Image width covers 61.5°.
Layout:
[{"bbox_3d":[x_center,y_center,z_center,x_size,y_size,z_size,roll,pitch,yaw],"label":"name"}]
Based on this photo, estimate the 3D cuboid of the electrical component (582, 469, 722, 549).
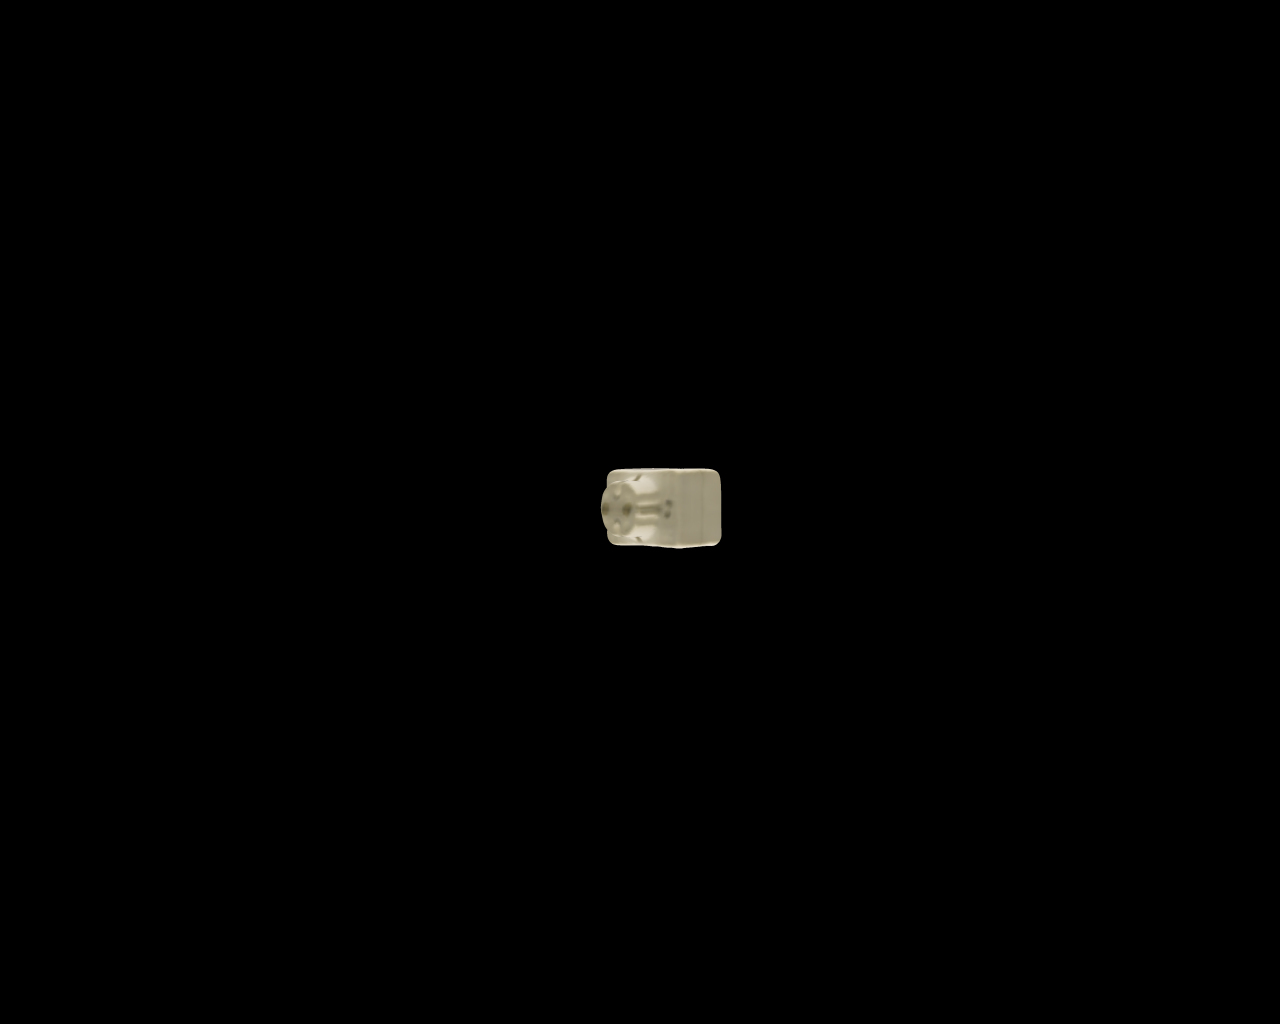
[{"bbox_3d":[0.001,-0.003,0.650,0.077,0.047,0.065,-2,3,-43],"label":"electrical component"}]
